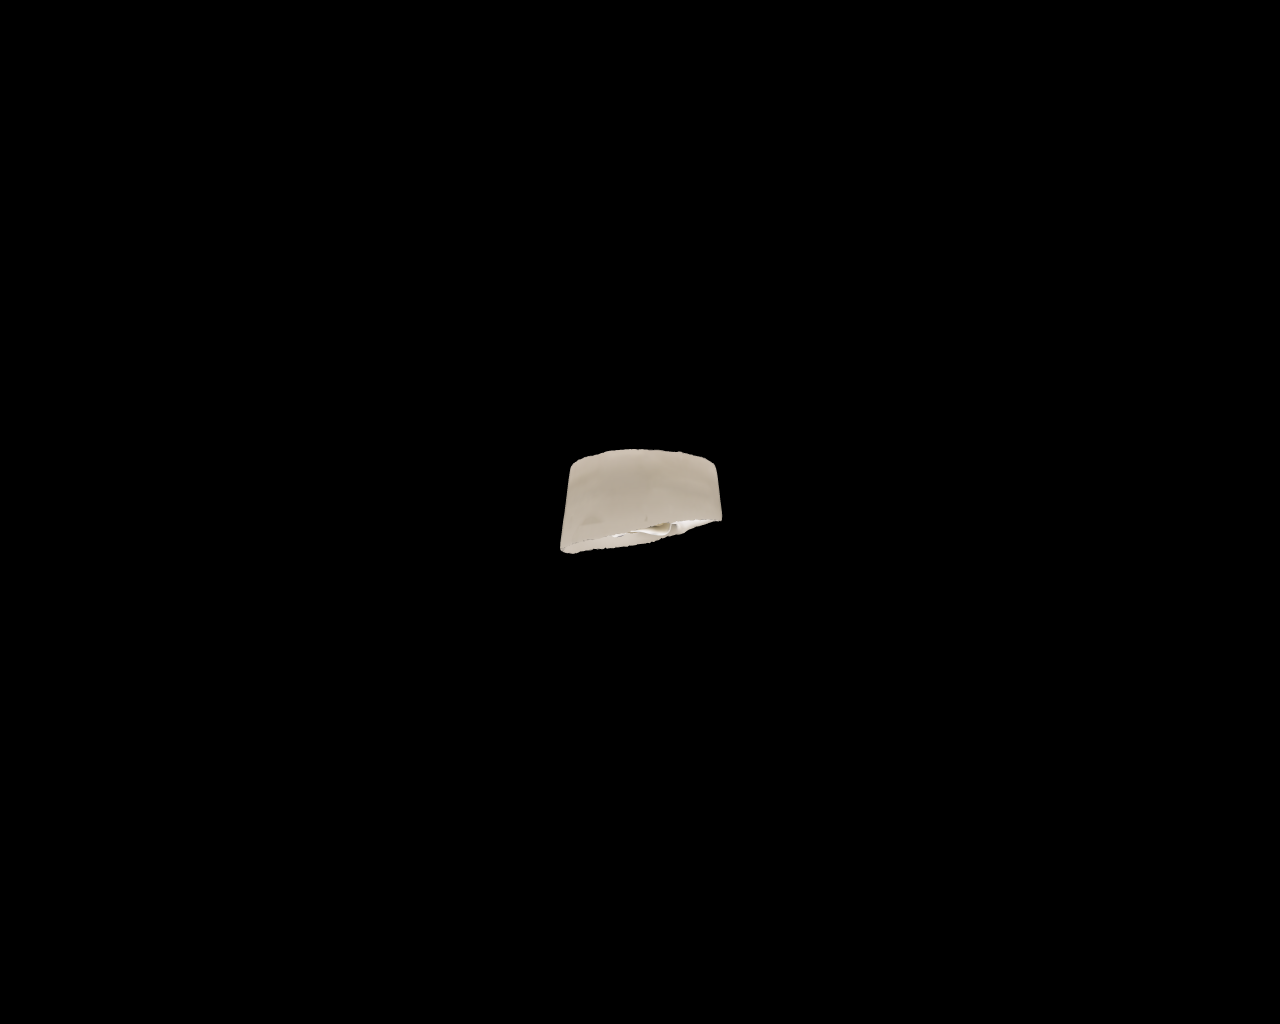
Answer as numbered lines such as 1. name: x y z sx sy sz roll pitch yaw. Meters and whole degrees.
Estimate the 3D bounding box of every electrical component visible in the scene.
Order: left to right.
1. electrical component: 0.001 -0.003 0.650 0.099 0.064 0.099 0 -14 0
